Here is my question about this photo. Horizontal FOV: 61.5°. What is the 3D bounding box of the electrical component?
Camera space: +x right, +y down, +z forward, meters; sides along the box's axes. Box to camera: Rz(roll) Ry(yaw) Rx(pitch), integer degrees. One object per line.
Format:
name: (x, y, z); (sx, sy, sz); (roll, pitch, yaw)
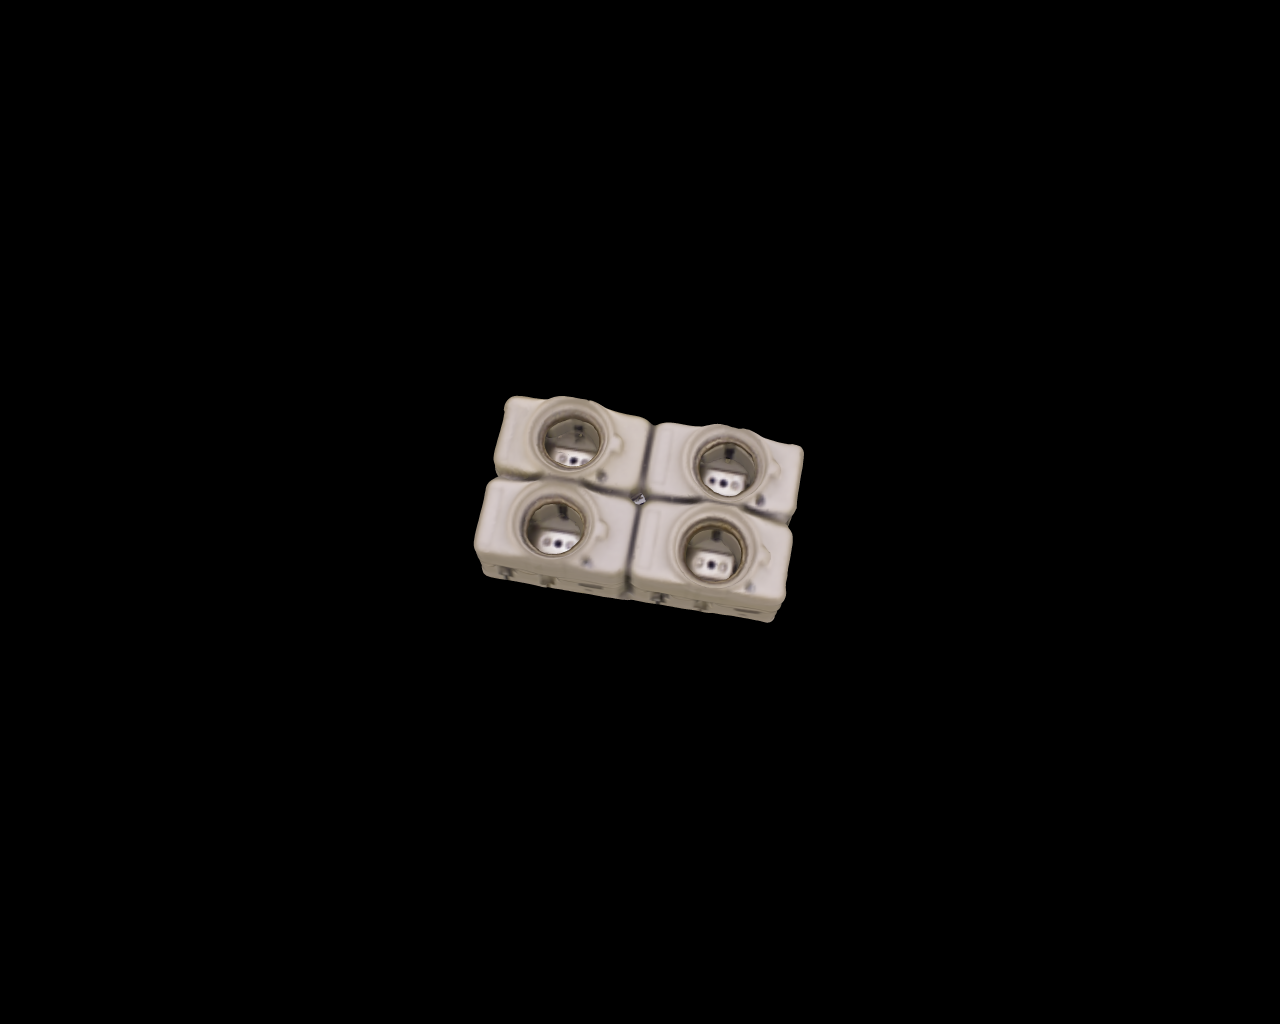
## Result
electrical component: (0.001, -0.003, 0.650); (0.186, 0.105, 0.060); (10, -20, 3)
